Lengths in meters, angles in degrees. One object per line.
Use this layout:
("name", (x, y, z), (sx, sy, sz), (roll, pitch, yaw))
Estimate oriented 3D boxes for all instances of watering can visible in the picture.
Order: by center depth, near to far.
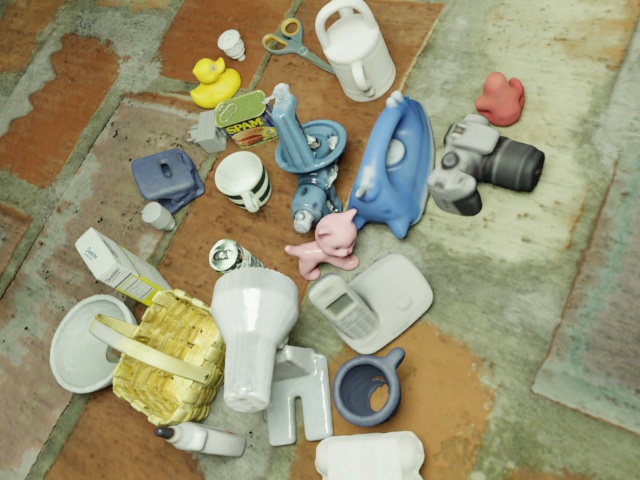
("watering can", (0.052, -0.334, 0.963), (0.101, 0.194, 0.172), (-35, 59, 5))

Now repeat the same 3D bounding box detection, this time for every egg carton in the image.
("egg carton", (0.066, 0.309, 0.747), (0.150, 0.070, 0.107), (-12, 64, 17))

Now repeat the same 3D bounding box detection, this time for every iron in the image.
("iron", (0.108, -0.140, 0.885), (0.118, 0.142, 0.258), (8, 71, 25))

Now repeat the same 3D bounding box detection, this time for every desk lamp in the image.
("desk lamp", (-0.065, 0.163, 0.780), (0.117, 0.214, 0.203), (-15, 63, 16))

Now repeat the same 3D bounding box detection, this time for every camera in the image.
("camera", (0.246, -0.109, 0.839), (0.136, 0.101, 0.143), (22, 78, 29))

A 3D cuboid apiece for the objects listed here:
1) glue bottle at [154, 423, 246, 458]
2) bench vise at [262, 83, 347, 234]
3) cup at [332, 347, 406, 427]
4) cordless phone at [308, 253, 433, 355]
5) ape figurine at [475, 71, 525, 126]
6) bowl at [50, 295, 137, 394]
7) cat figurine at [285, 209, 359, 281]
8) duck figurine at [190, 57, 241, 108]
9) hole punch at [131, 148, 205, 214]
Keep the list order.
("glue bottle", (-0.175, 0.276, 0.799), (0.078, 0.173, 0.037), (4, 70, 24))
("bench vise", (-0.014, -0.125, 0.883), (0.121, 0.220, 0.207), (-20, 62, 14))
("cup", (0.081, 0.198, 0.775), (0.091, 0.095, 0.118), (38, 86, 31))
("cordless phone", (0.067, 0.072, 0.783), (0.147, 0.185, 0.094), (-42, 59, 1))
("ape figurine", (0.276, -0.224, 0.882), (0.077, 0.092, 0.076), (-13, 63, 17))
("bowl", (-0.368, 0.182, 0.977), (0.167, 0.075, 0.167), (-8, 65, 19))
("cat figurine", (0.008, 0.003, 0.877), (0.127, 0.118, 0.067), (-18, 62, 14))
("duck figurine", (-0.218, -0.316, 1.128), (0.104, 0.086, 0.077), (-34, 59, 5))
("hole punch", (-0.283, -0.119, 1.065), (0.101, 0.091, 0.108), (-34, 59, 5))
